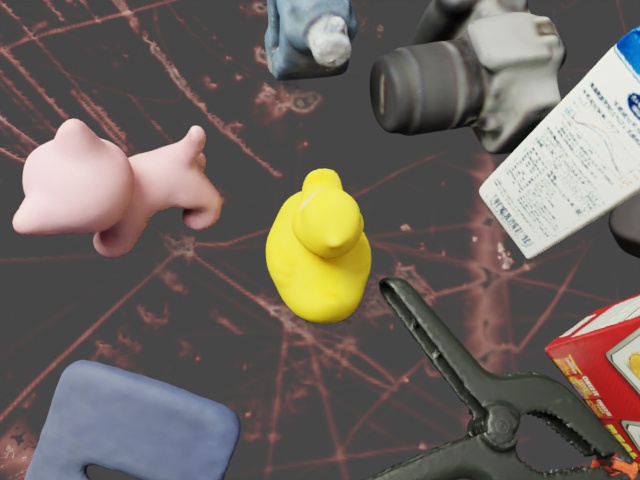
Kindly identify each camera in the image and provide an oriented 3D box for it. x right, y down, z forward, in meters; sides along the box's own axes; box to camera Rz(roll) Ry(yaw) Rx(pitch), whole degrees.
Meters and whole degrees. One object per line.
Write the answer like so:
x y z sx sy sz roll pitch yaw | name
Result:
0.110 -0.145 0.458 0.137 0.100 0.143 -12 73 -13 | camera

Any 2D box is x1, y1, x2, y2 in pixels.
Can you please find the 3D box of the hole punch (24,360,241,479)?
-0.104 0.130 0.327 0.108 0.091 0.101 19 68 -2 | hole punch

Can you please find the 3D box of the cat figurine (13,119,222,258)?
-0.129 -0.040 0.370 0.128 0.117 0.067 -23 75 -16 | cat figurine

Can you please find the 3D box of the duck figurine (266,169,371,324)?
0.004 0.001 0.395 0.077 0.086 0.104 -3 71 -10 | duck figurine

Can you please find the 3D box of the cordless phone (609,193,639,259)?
0.314 -0.055 0.415 0.094 0.185 0.148 35 69 5 | cordless phone

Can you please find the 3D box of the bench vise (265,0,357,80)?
0.000 -0.236 0.408 0.122 0.219 0.207 -28 77 -17 | bench vise
